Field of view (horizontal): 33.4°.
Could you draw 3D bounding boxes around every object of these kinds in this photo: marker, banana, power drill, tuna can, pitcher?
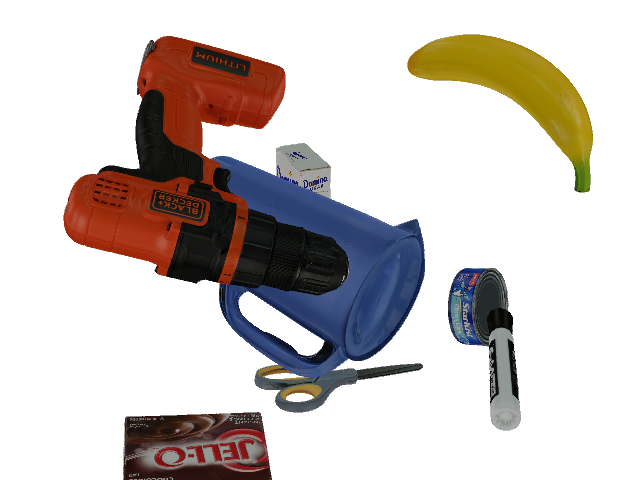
[{"bbox_3d":[0.123,0.083,0.723,0.020,0.020,0.121,0,29,8],"label":"marker"},{"bbox_3d":[0.137,-0.114,0.799,0.037,0.070,0.198,2,32,-44],"label":"banana"},{"bbox_3d":[-0.067,-0.051,0.725,0.184,0.187,0.057,15,-45,-12],"label":"power drill"},{"bbox_3d":[0.172,0.072,1.163,0.034,0.086,0.086,1,0,34],"label":"tuna can"},{"bbox_3d":[-0.033,0.017,1.048,0.243,0.145,0.149,27,29,28],"label":"pitcher"}]

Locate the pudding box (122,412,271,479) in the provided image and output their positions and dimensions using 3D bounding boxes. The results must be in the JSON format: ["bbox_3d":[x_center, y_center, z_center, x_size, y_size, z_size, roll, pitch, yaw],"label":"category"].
[{"bbox_3d":[-0.096,0.174,0.828,0.113,0.039,0.090,-2,25,-8],"label":"pudding box"}]

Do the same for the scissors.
[{"bbox_3d":[0.027,0.164,1.205,0.201,0.016,0.096,1,24,-8],"label":"scissors"}]

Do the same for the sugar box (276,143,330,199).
[{"bbox_3d":[-0.022,-0.020,1.288,0.048,0.176,0.093,-11,25,-18],"label":"sugar box"}]
